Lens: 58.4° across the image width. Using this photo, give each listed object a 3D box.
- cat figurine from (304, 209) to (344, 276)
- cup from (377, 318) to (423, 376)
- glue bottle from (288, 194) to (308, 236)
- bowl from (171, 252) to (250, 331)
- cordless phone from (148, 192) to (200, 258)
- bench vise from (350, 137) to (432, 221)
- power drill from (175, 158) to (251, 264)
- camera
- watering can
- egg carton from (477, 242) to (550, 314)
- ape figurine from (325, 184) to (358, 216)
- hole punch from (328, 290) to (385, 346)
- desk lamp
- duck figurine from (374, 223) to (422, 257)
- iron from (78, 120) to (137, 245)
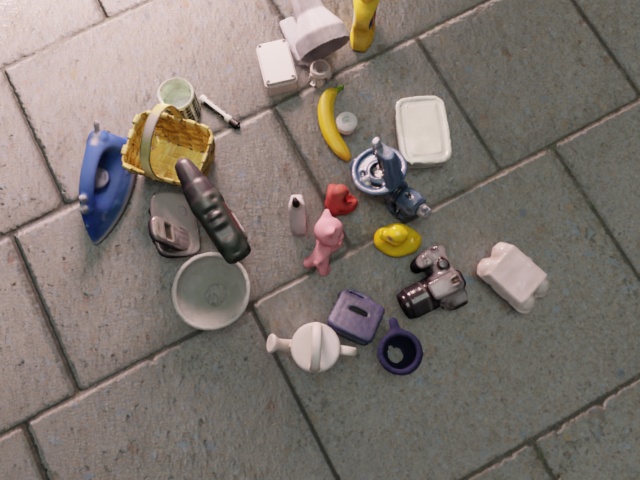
[{"bbox_3d":[0.011,0.004,1.235,0.067,0.118,0.128,21,78,5],"label":"cat figurine"},{"bbox_3d":[0.159,0.224,1.198,0.091,0.095,0.118,-12,78,-2],"label":"cup"},{"bbox_3d":[-0.048,-0.063,1.222,0.037,0.173,0.078,-4,77,0],"label":"glue bottle"},{"bbox_3d":[-0.228,0.113,1.233,0.167,0.075,0.167,0,77,0],"label":"bowl"},{"bbox_3d":[-0.322,-0.042,1.211,0.094,0.185,0.147,-15,78,-3],"label":"cordless phone"},{"bbox_3d":[0.160,-0.139,1.214,0.207,0.220,0.121,25,79,6],"label":"bench vise"},{"bbox_3d":[-0.218,-0.046,1.200,0.075,0.208,0.229,-33,79,-7],"label":"power drill"},{"bbox_3d":[0.230,0.098,1.223,0.137,0.101,0.143,-26,79,-5],"label":"camera"},{"bbox_3d":[-0.016,0.218,1.148,0.173,0.194,0.101,-16,78,-3],"label":"watering can"},{"bbox_3d":[0.419,0.081,1.242,0.150,0.069,0.107,43,81,9],"label":"egg carton"},{"bbox_3d":[0.044,-0.096,1.270,0.076,0.092,0.078,-32,79,-6],"label":"ape figurine"},{"bbox_3d":[0.075,0.161,1.214,0.108,0.091,0.101,24,79,5],"label":"hole punch"},{"bbox_3d":[-0.022,-0.480,1.294,0.118,0.213,0.203,-24,78,-5],"label":"desk lamp"},{"bbox_3d":[0.173,-0.006,1.253,0.104,0.086,0.077,6,77,2],"label":"duck figurine"},{"bbox_3d":[-0.487,-0.128,1.253,0.118,0.141,0.258,7,78,2],"label":"iron"}]
